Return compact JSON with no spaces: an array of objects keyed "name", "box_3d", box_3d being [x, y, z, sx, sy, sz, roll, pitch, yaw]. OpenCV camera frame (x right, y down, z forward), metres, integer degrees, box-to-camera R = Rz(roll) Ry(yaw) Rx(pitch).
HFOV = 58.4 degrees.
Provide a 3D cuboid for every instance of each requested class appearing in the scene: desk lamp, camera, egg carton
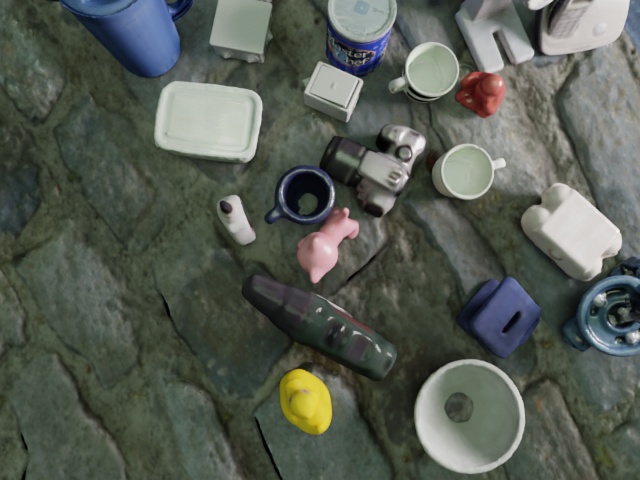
[{"name":"desk lamp","box_3d":[0.286,-0.397,0.880,0.118,0.213,0.203,-23,85,-3]},{"name":"camera","box_3d":[0.078,-0.127,0.906,0.137,0.101,0.143,27,84,2]},{"name":"egg carton","box_3d":[0.400,-0.012,0.916,0.150,0.069,0.107,42,85,3]}]

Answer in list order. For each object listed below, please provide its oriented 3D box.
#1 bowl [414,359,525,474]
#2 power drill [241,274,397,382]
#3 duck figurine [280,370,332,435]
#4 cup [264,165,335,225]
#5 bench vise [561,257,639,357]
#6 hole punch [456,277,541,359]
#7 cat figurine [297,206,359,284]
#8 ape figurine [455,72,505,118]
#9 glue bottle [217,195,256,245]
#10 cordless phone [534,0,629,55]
[{"name":"bowl","box_3d":[0.222,0.266,0.882,0.167,0.074,0.167,0,84,-1]},{"name":"power drill","box_3d":[-0.003,0.121,0.825,0.229,0.208,0.076,29,85,2]},{"name":"duck figurine","box_3d":[-0.022,0.252,0.873,0.077,0.086,0.104,-30,85,-4]},{"name":"cup","box_3d":[-0.033,-0.056,0.900,0.118,0.095,0.091,-34,86,-4]},{"name":"bench vise","box_3d":[0.464,0.080,0.832,0.121,0.219,0.207,32,85,3]},{"name":"hole punch","box_3d":[0.286,0.120,0.890,0.101,0.091,0.109,40,85,3]},{"name":"cat figurine","box_3d":[0.008,0.003,0.883,0.067,0.117,0.128,35,85,3]},{"name":"ape figurine","box_3d":[0.268,-0.242,0.925,0.076,0.092,0.078,-14,84,-2]},{"name":"glue bottle","box_3d":[-0.130,-0.037,0.857,0.037,0.173,0.078,-25,85,-3]},{"name":"cordless phone","box_3d":[0.428,-0.372,0.894,0.147,0.185,0.094,-13,84,-2]}]
